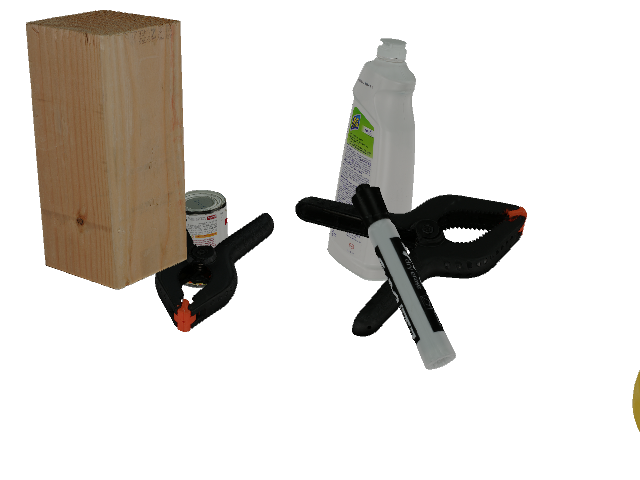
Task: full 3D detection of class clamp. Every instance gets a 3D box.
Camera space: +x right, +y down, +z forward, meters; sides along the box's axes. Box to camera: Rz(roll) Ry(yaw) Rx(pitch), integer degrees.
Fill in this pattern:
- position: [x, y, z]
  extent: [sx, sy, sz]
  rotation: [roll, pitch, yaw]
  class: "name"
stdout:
- position: [0.095, 0.010, 0.973]
  extent: [0.209, 0.164, 0.036]
  rotation: [-7, -42, -11]
  class: "clamp"
- position: [-0.126, 0.018, 1.057]
  extent: [0.120, 0.039, 0.171]
  rotation: [9, 39, 14]
  class: "clamp"

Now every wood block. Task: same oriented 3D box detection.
- position: [-0.173, -0.078, 0.880]
  extent: [0.091, 0.206, 0.090]
  rotation: [15, 25, 31]
  class: "wood block"

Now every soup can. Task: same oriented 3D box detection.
- position: [-0.146, -0.003, 1.303]
  extent: [0.068, 0.102, 0.068]
  rotation: [0, 26, 0]
  class: "soup can"

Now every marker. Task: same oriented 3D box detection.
- position: [0.047, 0.018, 0.628]
  extent: [0.020, 0.121, 0.020]
  rotation: [-19, -24, -9]
  class: "marker"

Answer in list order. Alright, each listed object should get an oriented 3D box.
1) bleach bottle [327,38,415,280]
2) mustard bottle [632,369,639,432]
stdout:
- position: [0.066, -0.090, 1.156]
  extent: [0.067, 0.251, 0.103]
  rotation: [-6, 24, -32]
  class: "bleach bottle"
- position: [0.222, 0.099, 0.573]
  extent: [0.096, 0.058, 0.191]
  rotation: [-5, 36, -2]
  class: "mustard bottle"
